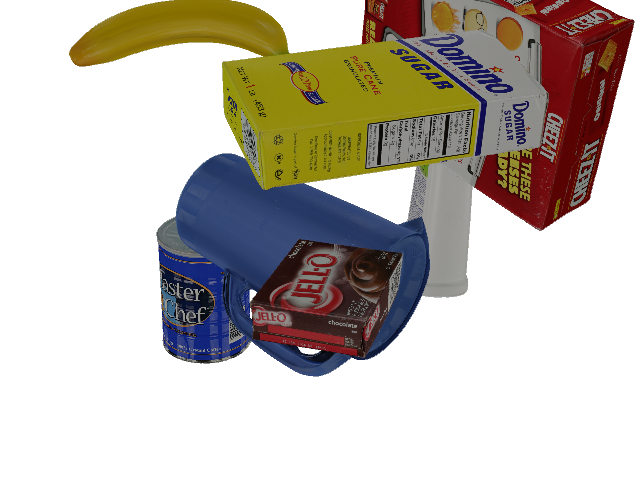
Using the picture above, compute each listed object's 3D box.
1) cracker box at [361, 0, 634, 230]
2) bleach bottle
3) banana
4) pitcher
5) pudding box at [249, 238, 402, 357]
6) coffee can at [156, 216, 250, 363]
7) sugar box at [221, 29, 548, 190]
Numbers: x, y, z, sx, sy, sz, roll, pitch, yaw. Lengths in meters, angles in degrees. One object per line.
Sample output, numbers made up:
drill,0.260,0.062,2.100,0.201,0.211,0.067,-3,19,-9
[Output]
cracker box,0.126,-0.134,0.838,0.072,0.164,0.214,-28,49,-31
bleach bottle,0.137,-0.070,1.183,0.068,0.251,0.102,0,25,-10
banana,-0.115,-0.178,0.921,0.197,0.069,0.037,2,-33,-2
pitcher,-0.029,0.015,1.043,0.243,0.145,0.149,28,29,29
pudding box,0.007,0.042,0.822,0.090,0.039,0.113,9,26,16
coffee can,-0.130,0.052,1.204,0.103,0.140,0.103,1,26,-1
sugar box,0.037,-0.083,0.643,0.176,0.048,0.093,-12,39,-13
